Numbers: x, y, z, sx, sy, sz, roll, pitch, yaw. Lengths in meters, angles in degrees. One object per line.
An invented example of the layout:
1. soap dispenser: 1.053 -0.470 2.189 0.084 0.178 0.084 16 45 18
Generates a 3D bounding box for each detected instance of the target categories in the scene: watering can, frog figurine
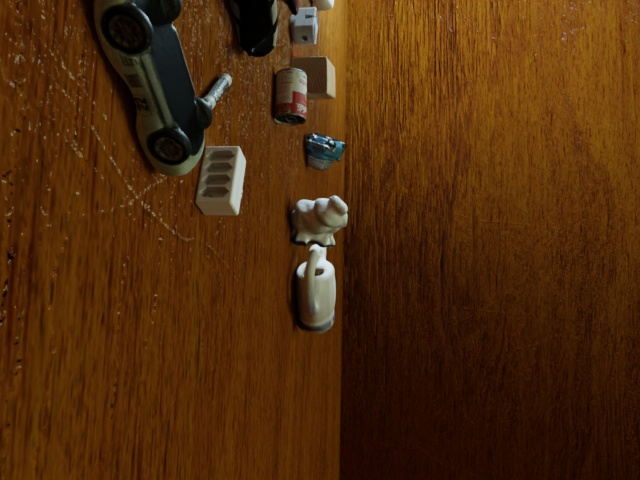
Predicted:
1. watering can: -0.006 0.112 1.408 0.353 0.104 0.221 -69 159 -71
2. frog figurine: 0.004 -0.064 1.264 0.126 0.137 0.156 -74 -173 -48
